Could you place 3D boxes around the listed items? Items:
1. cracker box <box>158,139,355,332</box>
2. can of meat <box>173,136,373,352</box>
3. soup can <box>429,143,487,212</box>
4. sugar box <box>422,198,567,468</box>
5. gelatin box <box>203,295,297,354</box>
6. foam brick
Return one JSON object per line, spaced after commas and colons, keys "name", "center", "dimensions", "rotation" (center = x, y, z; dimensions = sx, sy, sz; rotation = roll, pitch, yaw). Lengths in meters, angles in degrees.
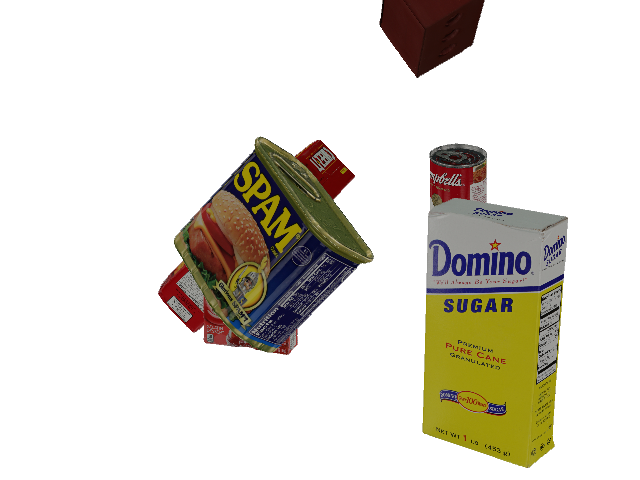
{"name": "cracker box", "center": [-0.074, -0.009, 1.230], "dimensions": [0.214, 0.072, 0.164], "rotation": [-43, 4, 27]}
{"name": "can of meat", "center": [-0.031, 0.003, 0.634], "dimensions": [0.057, 0.084, 0.102], "rotation": [27, 21, -48]}
{"name": "soup can", "center": [0.164, -0.056, 1.277], "dimensions": [0.068, 0.102, 0.068], "rotation": [-2, 27, 1]}
{"name": "sugar box", "center": [0.122, 0.064, 0.761], "dimensions": [0.093, 0.176, 0.048], "rotation": [12, 23, 37]}
{"name": "gelatin box", "center": [-0.066, 0.064, 1.004], "dimensions": [0.089, 0.073, 0.030], "rotation": [7, 18, 17]}
{"name": "foam brick", "center": [0.078, -0.163, 0.751], "dimensions": [0.053, 0.051, 0.078], "rotation": [-31, -15, -8]}
